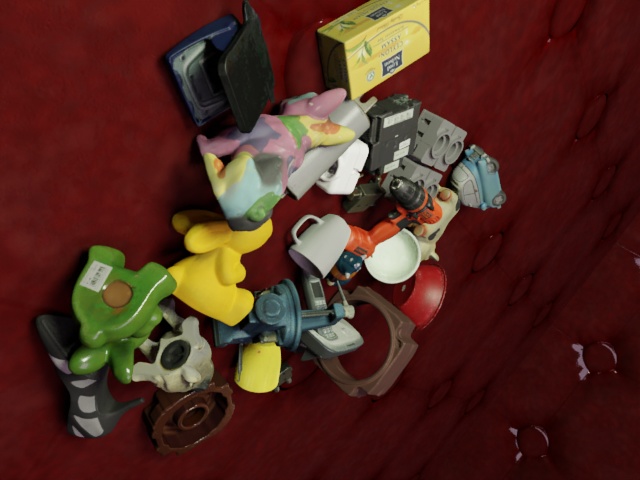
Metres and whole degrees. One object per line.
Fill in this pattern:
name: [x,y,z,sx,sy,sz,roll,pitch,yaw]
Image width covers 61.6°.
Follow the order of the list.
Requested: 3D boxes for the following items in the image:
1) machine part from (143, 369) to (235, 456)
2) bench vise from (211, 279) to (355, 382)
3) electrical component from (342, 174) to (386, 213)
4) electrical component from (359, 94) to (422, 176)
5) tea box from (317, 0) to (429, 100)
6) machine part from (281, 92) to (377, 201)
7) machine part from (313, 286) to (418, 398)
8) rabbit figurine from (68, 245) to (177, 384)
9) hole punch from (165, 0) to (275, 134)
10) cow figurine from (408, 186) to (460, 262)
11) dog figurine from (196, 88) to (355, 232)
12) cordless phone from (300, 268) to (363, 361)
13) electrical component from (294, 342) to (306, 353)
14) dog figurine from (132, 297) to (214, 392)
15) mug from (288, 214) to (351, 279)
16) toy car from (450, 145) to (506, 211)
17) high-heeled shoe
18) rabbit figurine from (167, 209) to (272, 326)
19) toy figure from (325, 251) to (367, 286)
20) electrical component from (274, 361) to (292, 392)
machine part: [-0.245,0.321,1.010,0.179,0.056,0.179,-27,137,-28]
bench vise: [-0.060,0.141,0.934,0.240,0.129,0.223,-3,150,-23]
electrical component: [0.081,-0.090,1.012,0.102,0.045,0.078,-13,158,-38]
electrical component: [0.114,-0.181,0.952,0.115,0.058,0.134,-23,136,-30]
tea box: [0.084,-0.298,0.807,0.169,0.068,0.098,-38,142,-19]
machine part: [-0.006,-0.146,0.838,0.243,0.079,0.079,-46,144,-5]
machine part: [0.087,0.215,1.148,0.201,0.201,0.087,-55,147,5]
rabbit figurine: [-0.264,0.112,0.733,0.170,0.121,0.159,106,-5,-63]
hole punch: [-0.118,-0.207,0.670,0.142,0.092,0.116,72,34,-47]
cow figurine: [0.244,-0.028,1.211,0.127,0.086,0.195,21,104,-46]
dog figurine: [-0.048,-0.120,0.731,0.219,0.192,0.108,-25,134,-4]
cordless phone: [0.008,0.139,1.067,0.089,0.184,0.146,-17,170,31]
electrical component: [-0.047,0.193,1.101,0.119,0.048,0.074,26,83,-54]
dog figurine: [-0.205,0.206,0.860,0.121,0.172,0.190,-33,135,-6]
mug: [-0.002,-0.003,0.978,0.107,0.081,0.109,-49,116,-20]
toy car: [0.349,-0.129,1.219,0.103,0.109,0.161,-29,133,-1]
high-heeled shoe: [-0.369,0.205,0.788,0.145,0.086,0.248,-21,124,11]
rabbit figurine: [-0.151,0.016,0.802,0.173,0.122,0.162,-48,129,1]
toy figure: [0.043,0.055,1.035,0.154,0.058,0.064,122,-16,-71]
electrical component: [-0.089,0.298,1.186,0.063,0.021,0.093,-33,140,-24]
